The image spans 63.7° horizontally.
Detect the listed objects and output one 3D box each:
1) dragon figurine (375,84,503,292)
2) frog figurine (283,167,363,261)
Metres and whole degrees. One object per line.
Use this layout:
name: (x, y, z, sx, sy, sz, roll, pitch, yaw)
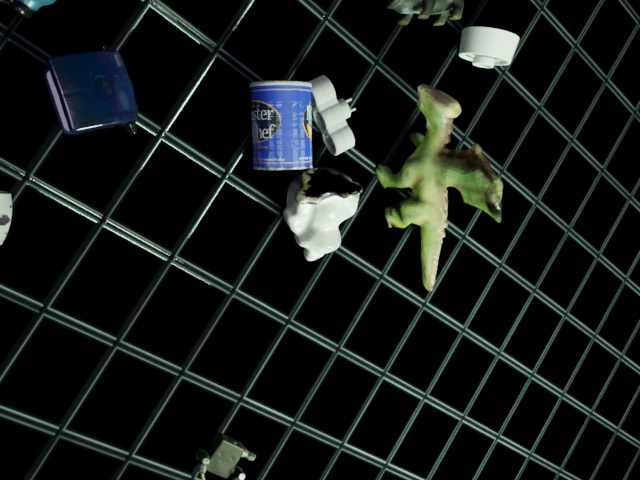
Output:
dragon figurine: (0.225, -0.077, 0.927, 0.123, 0.243, 0.406, -23, 104, -22)
frog figurine: (0.003, -0.047, 0.927, 0.138, 0.125, 0.155, -24, 143, -25)
